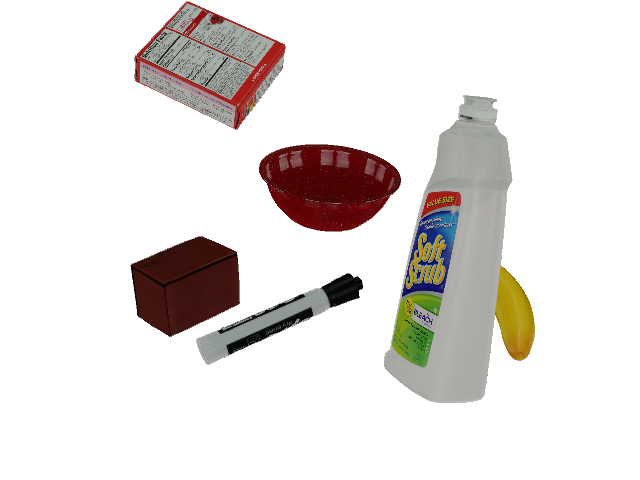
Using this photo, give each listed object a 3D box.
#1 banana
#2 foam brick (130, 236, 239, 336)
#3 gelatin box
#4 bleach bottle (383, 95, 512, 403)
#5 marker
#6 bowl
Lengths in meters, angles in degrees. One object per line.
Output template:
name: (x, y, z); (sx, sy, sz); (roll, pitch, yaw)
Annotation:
banana: (0.174, 0.057, 1.116); (0.069, 0.037, 0.198); (-36, 39, -8)
foam brick: (-0.115, 0.037, 0.916); (0.078, 0.051, 0.053); (-24, 33, -35)
gelatin box: (-0.082, -0.131, 0.789); (0.089, 0.073, 0.030); (25, -35, 10)
bleach bottle: (0.112, 0.004, 0.900); (0.068, 0.251, 0.103); (1, 14, -23)
marker: (-0.026, 0.052, 0.724); (0.121, 0.020, 0.020); (-23, 7, -16)
bowl: (0.008, -0.054, 1.213); (0.162, 0.055, 0.162); (5, 27, -3)
